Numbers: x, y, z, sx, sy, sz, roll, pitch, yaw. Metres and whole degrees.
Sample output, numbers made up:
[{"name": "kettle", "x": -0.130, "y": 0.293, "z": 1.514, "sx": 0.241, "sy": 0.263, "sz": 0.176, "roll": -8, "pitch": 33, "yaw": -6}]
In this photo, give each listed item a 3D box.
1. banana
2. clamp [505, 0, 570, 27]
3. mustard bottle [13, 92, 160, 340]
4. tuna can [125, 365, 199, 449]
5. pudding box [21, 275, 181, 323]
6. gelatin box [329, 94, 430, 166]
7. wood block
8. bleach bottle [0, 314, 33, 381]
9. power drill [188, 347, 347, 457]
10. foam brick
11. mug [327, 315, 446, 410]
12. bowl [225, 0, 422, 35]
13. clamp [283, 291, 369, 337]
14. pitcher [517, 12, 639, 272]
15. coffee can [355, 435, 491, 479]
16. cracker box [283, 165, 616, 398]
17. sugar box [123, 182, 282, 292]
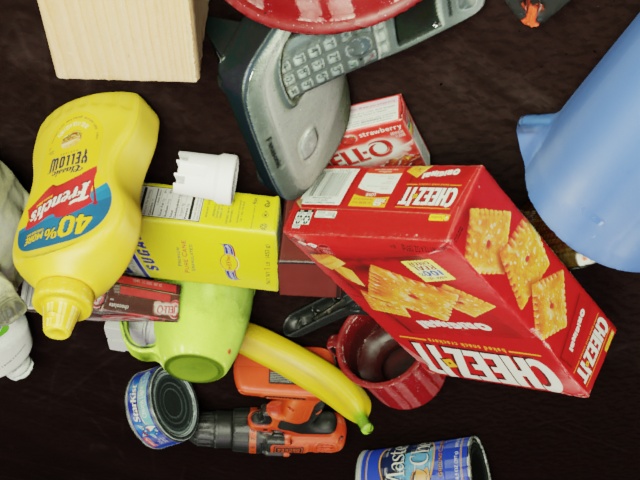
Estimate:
[{"name": "banana", "x": -0.023, "y": 0.123, "z": 1.047, "sx": 0.198, "sy": 0.037, "sz": 0.069, "roll": 30, "pitch": 180, "yaw": 13}, {"name": "clamp", "x": 0.122, "y": -0.207, "z": 0.605, "sx": 0.164, "sy": 0.036, "sz": 0.210, "roll": 12, "pitch": 149, "yaw": 3}, {"name": "mustard bottle", "x": -0.171, "y": -0.015, "z": 0.763, "sx": 0.096, "sy": 0.191, "sz": 0.058, "roll": -13, "pitch": 142, "yaw": 20}, {"name": "tuna can", "x": -0.166, "y": 0.177, "z": 1.133, "sx": 0.034, "sy": 0.086, "sz": 0.086, "roll": -20, "pitch": 140, "yaw": 26}, {"name": "pudding box", "x": -0.191, "y": 0.050, "z": 0.929, "sx": 0.114, "sy": 0.039, "sz": 0.089, "roll": 0, "pitch": 170, "yaw": 38}, {"name": "gelatin box", "x": 0.032, "y": -0.069, "z": 0.815, "sx": 0.089, "sy": 0.030, "sz": 0.073, "roll": -11, "pitch": 143, "yaw": 19}, {"name": "wood block", "x": -0.115, "y": -0.192, "z": 0.596, "sx": 0.091, "sy": 0.090, "sz": 0.206, "roll": 2, "pitch": 145, "yaw": 0}, {"name": "bleach bottle", "x": -0.347, "y": 0.069, "z": 0.985, "sx": 0.102, "sy": 0.068, "sz": 0.250, "roll": -40, "pitch": 143, "yaw": -9}, {"name": "power drill", "x": -0.057, "y": 0.179, "z": 1.158, "sx": 0.184, "sy": 0.057, "sz": 0.188, "roll": 1, "pitch": 148, "yaw": -4}, {"name": "foam brick", "x": -0.006, "y": 0.001, "z": 0.878, "sx": 0.051, "sy": 0.078, "sz": 0.053, "roll": 3, "pitch": 145, "yaw": 4}, {"name": "mug", "x": 0.063, "y": 0.113, "z": 1.032, "sx": 0.117, "sy": 0.093, "sz": 0.081, "roll": 2, "pitch": 153, "yaw": 28}, {"name": "bowl", "x": 0.006, "y": -0.193, "z": 0.596, "sx": 0.162, "sy": 0.055, "sz": 0.162, "roll": -7, "pitch": 143, "yaw": -5}, {"name": "clamp", "x": 0.027, "y": 0.041, "z": 0.969, "sx": 0.172, "sy": 0.039, "sz": 0.120, "roll": -14, "pitch": 149, "yaw": 16}, {"name": "pitcher", "x": 0.252, "y": -0.092, "z": 0.685, "sx": 0.149, "sy": 0.145, "sz": 0.243, "roll": -3, "pitch": 146, "yaw": -24}, {"name": "coffee can", "x": 0.125, "y": 0.293, "z": 1.268, "sx": 0.140, "sy": 0.103, "sz": 0.102, "roll": -12, "pitch": 143, "yaw": 19}, {"name": "cracker box", "x": 0.098, "y": 0.032, "z": 0.800, "sx": 0.164, "sy": 0.072, "sz": 0.213, "roll": 4, "pitch": 148, "yaw": 46}, {"name": "sugar box", "x": -0.120, "y": -0.004, "z": 0.895, "sx": 0.176, "sy": 0.048, "sz": 0.093, "roll": 4, "pitch": 146, "yaw": 2}]
